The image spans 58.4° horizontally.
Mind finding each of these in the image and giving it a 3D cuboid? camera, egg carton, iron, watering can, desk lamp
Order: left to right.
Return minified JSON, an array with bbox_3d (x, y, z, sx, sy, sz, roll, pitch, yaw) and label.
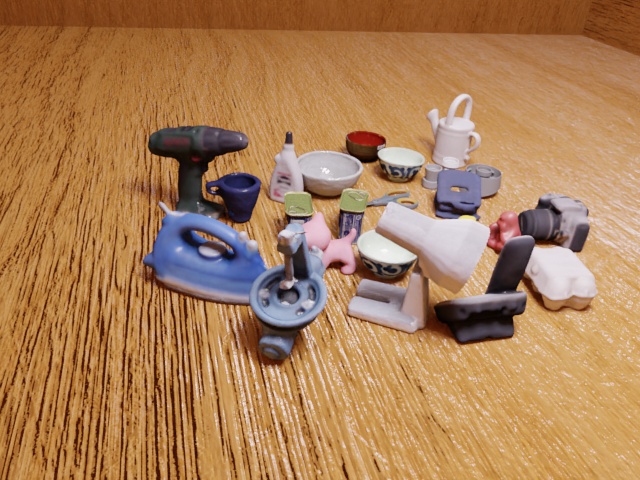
[{"bbox_3d":[-0.184,0.020,1.018,0.257,0.141,0.119,14,33,16],"label":"iron"},{"bbox_3d":[0.161,0.046,0.954,0.203,0.214,0.118,13,33,14],"label":"desk lamp"},{"bbox_3d":[0.366,-0.307,1.575,0.172,0.194,0.101,19,34,22],"label":"watering can"},{"bbox_3d":[0.505,-0.050,1.265,0.137,0.101,0.143,0,32,-7],"label":"camera"},{"bbox_3d":[0.450,0.069,1.093,0.107,0.069,0.150,-1,32,-9],"label":"egg carton"}]

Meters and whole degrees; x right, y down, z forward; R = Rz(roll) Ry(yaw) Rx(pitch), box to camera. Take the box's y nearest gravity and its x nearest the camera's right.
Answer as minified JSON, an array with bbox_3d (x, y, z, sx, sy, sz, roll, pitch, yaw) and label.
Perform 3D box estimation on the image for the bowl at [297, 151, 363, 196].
[{"bbox_3d":[0.019,-0.153,1.391,0.167,0.075,0.167,4,31,-2],"label":"bowl"}]

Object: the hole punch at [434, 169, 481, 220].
[{"bbox_3d":[0.325,-0.106,1.340,0.108,0.091,0.101,6,32,3],"label":"hole punch"}]

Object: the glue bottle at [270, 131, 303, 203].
[{"bbox_3d":[-0.075,-0.166,1.306,0.078,0.173,0.037,12,32,12],"label":"glue bottle"}]

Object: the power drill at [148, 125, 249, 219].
[{"bbox_3d":[-0.255,-0.149,1.221,0.229,0.208,0.076,14,33,15],"label":"power drill"}]

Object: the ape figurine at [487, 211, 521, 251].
[{"bbox_3d":[0.392,-0.021,1.210,0.076,0.092,0.078,10,32,9],"label":"ape figurine"}]

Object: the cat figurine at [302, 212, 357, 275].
[{"bbox_3d":[0.010,0.004,1.094,0.128,0.118,0.067,-3,32,-12],"label":"cat figurine"}]

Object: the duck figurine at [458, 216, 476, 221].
[{"bbox_3d":[0.302,-0.011,1.188,0.105,0.086,0.077,-17,37,-30],"label":"duck figurine"}]

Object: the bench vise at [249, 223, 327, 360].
[{"bbox_3d":[-0.048,0.051,0.911,0.121,0.220,0.207,3,31,-2],"label":"bench vise"}]

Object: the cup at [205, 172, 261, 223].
[{"bbox_3d":[-0.187,-0.087,1.237,0.118,0.095,0.091,-1,32,-9],"label":"cup"}]

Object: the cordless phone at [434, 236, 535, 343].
[{"bbox_3d":[0.278,0.072,0.955,0.148,0.185,0.094,-7,33,-18],"label":"cordless phone"}]
